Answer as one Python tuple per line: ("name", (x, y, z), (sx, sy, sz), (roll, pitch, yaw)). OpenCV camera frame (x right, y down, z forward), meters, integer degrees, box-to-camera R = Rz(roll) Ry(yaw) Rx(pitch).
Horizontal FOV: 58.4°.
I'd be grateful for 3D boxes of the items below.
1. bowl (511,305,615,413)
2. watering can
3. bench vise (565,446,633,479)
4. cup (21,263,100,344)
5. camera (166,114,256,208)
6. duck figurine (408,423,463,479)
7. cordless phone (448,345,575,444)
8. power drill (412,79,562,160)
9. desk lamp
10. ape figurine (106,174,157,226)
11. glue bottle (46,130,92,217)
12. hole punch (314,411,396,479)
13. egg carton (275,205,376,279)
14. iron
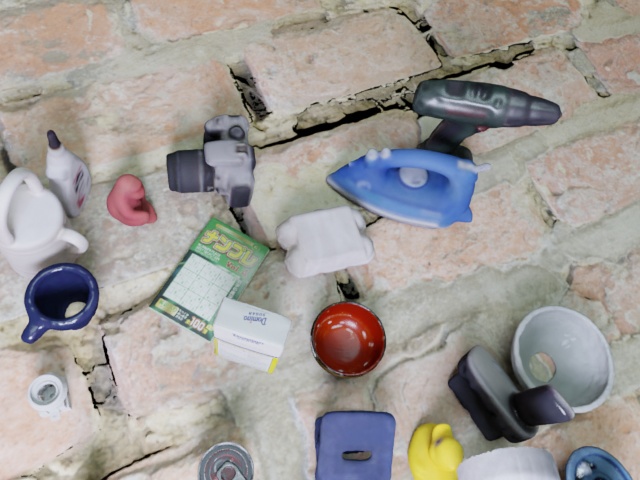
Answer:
("bowl", (0.366, 0.191, 0.898), (0.167, 0.074, 0.167), (5, 65, -10))
("watering can", (-0.403, -0.026, 0.771), (0.173, 0.194, 0.101), (0, 65, -11))
("bench vise", (0.369, 0.361, 0.739), (0.121, 0.219, 0.208), (28, 63, 3))
("cup", (-0.351, 0.099, 0.780), (0.091, 0.095, 0.118), (30, 63, 3))
("camera", (-0.176, -0.131, 0.920), (0.137, 0.100, 0.143), (-5, 67, -14))
("duck figurine", (0.170, 0.306, 0.798), (0.077, 0.086, 0.104), (2, 65, -10))
("cordless phone", (0.274, 0.207, 0.810), (0.094, 0.185, 0.147), (-34, 76, -23))
("power drill", (0.257, -0.191, 0.978), (0.229, 0.208, 0.075), (14, 63, -5))
("desk lamp", (0.221, 0.371, 0.707), (0.118, 0.213, 0.203), (5, 65, -9))
("ape figurine", (-0.288, -0.067, 0.872), (0.076, 0.092, 0.078), (7, 64, -8))
("glue bottle", (-0.369, -0.103, 0.826), (0.037, 0.173, 0.078), (9, 64, -7))
("hole punch", (0.049, 0.286, 0.779), (0.109, 0.091, 0.101), (4, 65, -10))
("egg carton", (0.008, 0.003, 0.913), (0.150, 0.069, 0.107), (-13, 69, -17))
("iron", (0.148, -0.109, 0.954), (0.258, 0.141, 0.118), (10, 64, -7))
